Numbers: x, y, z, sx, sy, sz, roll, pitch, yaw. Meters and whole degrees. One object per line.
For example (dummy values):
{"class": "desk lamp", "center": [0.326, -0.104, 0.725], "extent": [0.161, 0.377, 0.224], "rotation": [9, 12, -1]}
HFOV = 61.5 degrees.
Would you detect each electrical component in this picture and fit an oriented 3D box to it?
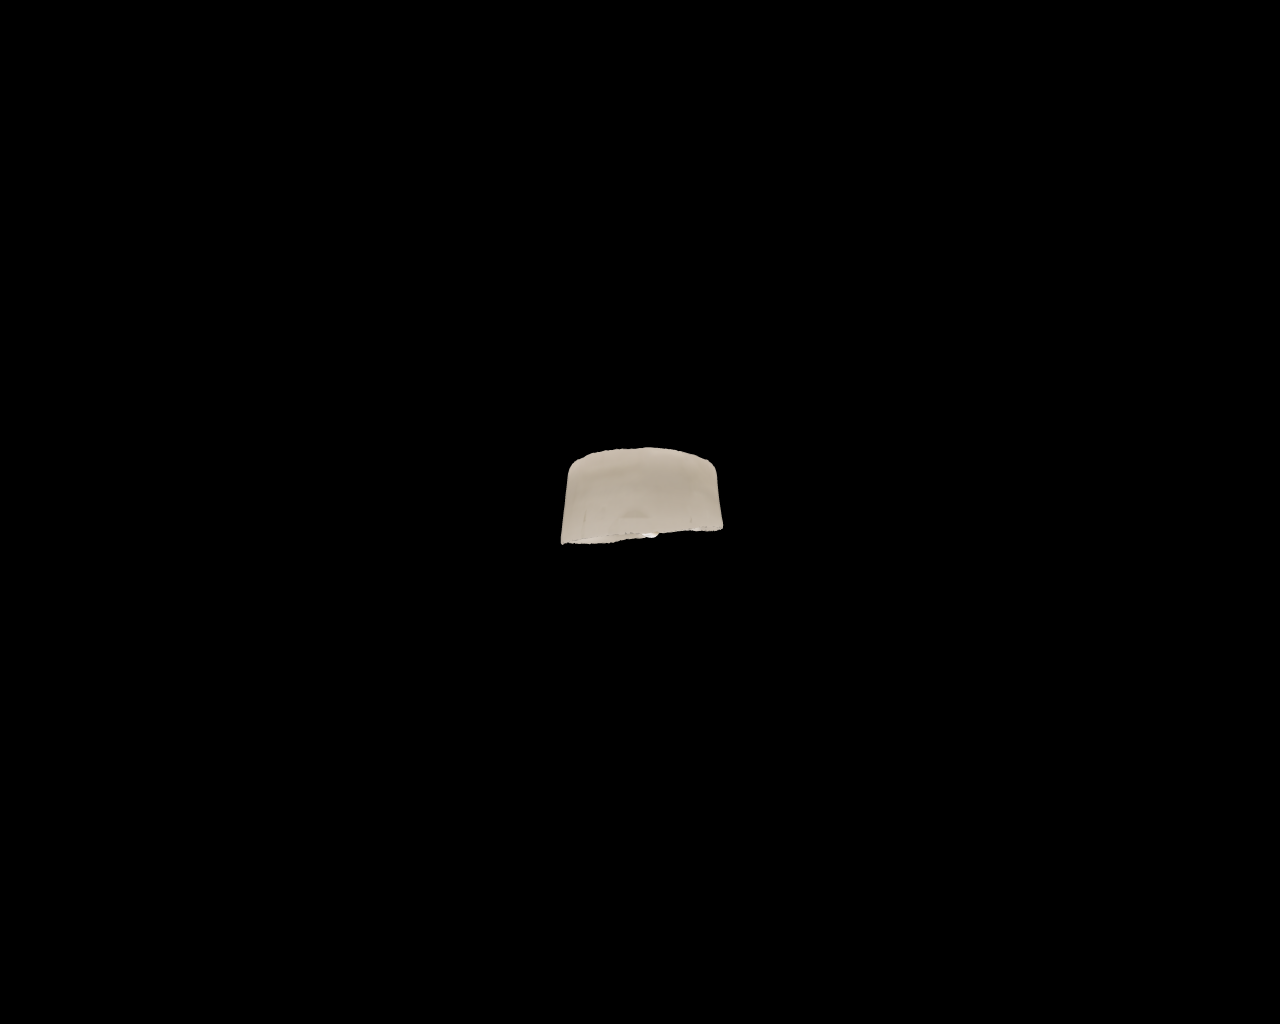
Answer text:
{"class": "electrical component", "center": [0.001, -0.003, 0.650], "extent": [0.099, 0.064, 0.099], "rotation": [0, -15, 0]}
